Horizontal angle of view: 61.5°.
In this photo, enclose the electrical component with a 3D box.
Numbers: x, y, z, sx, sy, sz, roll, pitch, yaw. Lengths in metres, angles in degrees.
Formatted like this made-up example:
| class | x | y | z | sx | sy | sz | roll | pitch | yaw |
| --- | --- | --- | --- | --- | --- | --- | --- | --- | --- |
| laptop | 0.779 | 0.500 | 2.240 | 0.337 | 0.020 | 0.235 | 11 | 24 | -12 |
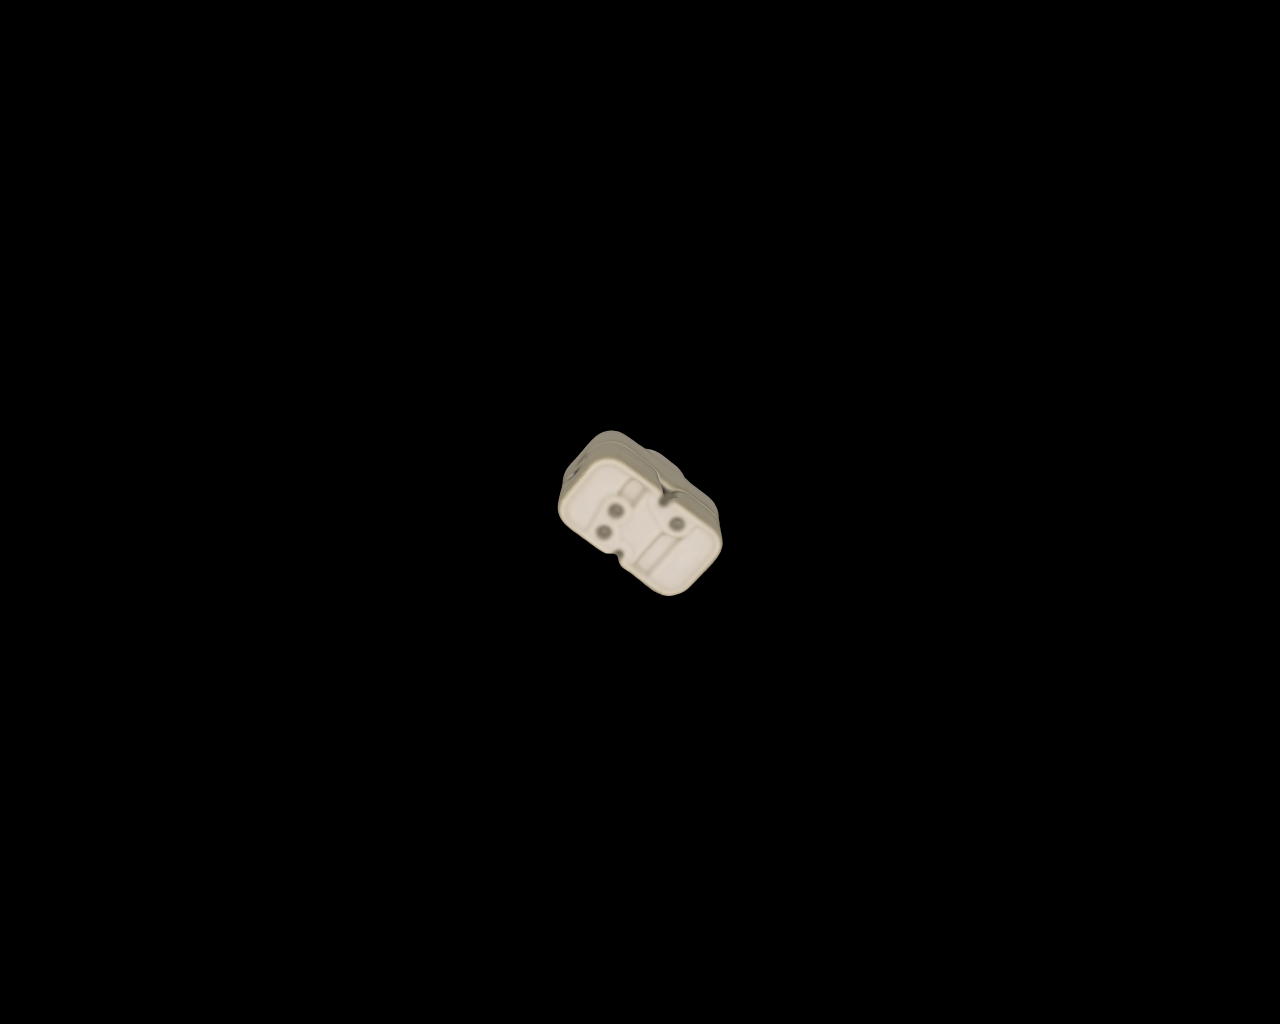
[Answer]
| class | x | y | z | sx | sy | sz | roll | pitch | yaw |
| --- | --- | --- | --- | --- | --- | --- | --- | --- | --- |
| electrical component | 0.001 | -0.003 | 0.650 | 0.095 | 0.053 | 0.059 | 36 | 19 | -15 |
